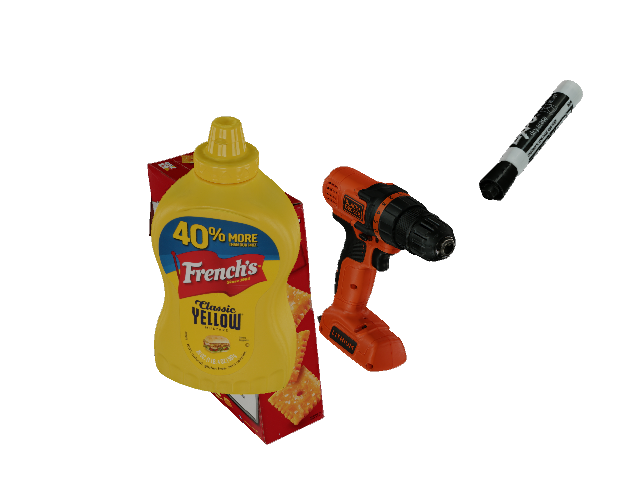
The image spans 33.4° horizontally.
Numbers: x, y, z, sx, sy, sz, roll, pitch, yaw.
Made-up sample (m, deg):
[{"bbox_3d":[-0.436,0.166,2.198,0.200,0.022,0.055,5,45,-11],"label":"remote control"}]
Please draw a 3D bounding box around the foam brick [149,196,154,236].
[{"bbox_3d":[-0.146,-0.038,1.162,0.078,0.051,0.053,2,27,-8],"label":"foam brick"}]

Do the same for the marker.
[{"bbox_3d":[0.145,-0.069,0.737,0.020,0.020,0.121,0,40,50],"label":"marker"}]

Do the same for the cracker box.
[{"bbox_3d":[-0.073,0.044,0.933,0.072,0.214,0.164,-20,31,-28],"label":"cracker box"}]

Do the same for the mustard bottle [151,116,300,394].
[{"bbox_3d":[-0.062,0.010,0.700,0.096,0.192,0.058,8,30,8],"label":"mustard bottle"}]

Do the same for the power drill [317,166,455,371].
[{"bbox_3d":[0.061,0.035,1.084,0.057,0.188,0.185,-8,27,-32],"label":"power drill"}]
